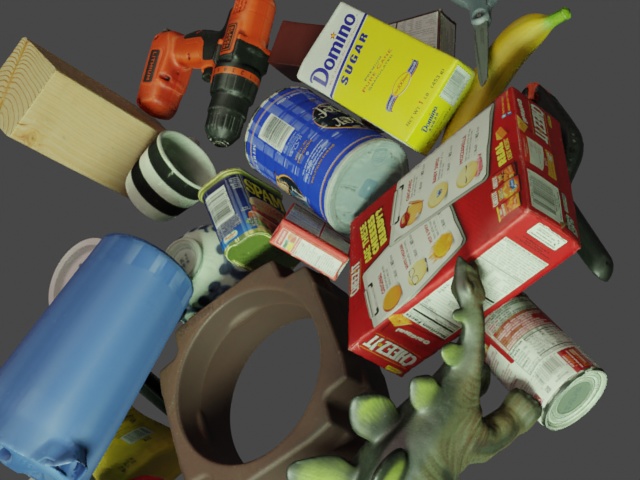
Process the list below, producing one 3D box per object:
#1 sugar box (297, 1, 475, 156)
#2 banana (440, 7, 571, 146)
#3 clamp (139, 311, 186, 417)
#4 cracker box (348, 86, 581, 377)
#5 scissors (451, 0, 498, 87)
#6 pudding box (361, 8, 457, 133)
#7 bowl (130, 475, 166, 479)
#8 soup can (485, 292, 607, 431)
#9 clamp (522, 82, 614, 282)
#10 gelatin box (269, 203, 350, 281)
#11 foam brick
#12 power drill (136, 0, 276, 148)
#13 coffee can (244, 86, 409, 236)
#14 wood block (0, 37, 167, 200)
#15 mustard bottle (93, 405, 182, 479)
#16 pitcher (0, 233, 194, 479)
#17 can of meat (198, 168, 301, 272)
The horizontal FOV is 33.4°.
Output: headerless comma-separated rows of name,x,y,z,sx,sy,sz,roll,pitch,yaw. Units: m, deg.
sugar box,0.060,-0.162,1.050,0.176,0.048,0.093,36,96,39
banana,0.160,-0.142,1.014,0.198,0.037,0.070,-58,14,4
clamp,-0.200,0.142,1.157,0.172,0.039,0.120,-16,77,40
cracker box,0.117,-0.005,0.917,0.214,0.072,0.164,-42,29,34
scissors,0.172,-0.228,1.037,0.096,0.016,0.202,-29,41,14
pudding box,0.090,-0.171,1.088,0.090,0.039,0.113,-8,68,33
bowl,-0.140,0.265,0.998,0.162,0.162,0.055,3,56,36
soup can,0.180,0.100,0.888,0.068,0.068,0.102,-49,51,9
clamp,0.198,-0.045,0.953,0.165,0.036,0.210,-2,68,44
gelatin box,-0.007,0.001,1.034,0.073,0.089,0.030,31,103,-2
foam brick,-0.007,-0.202,1.163,0.078,0.051,0.053,16,82,39
power drill,-0.133,-0.185,1.220,0.188,0.057,0.184,-2,68,47
coffee can,0.005,-0.081,1.069,0.140,0.102,0.103,37,94,40
wood block,-0.269,-0.132,1.220,0.091,0.205,0.090,-52,50,6
mustard bottle,-0.233,0.196,1.112,0.192,0.096,0.058,26,120,32
pitcher,-0.234,0.115,1.039,0.149,0.145,0.242,29,66,3
can of meat,-0.069,-0.015,1.095,0.057,0.102,0.084,-35,56,18
